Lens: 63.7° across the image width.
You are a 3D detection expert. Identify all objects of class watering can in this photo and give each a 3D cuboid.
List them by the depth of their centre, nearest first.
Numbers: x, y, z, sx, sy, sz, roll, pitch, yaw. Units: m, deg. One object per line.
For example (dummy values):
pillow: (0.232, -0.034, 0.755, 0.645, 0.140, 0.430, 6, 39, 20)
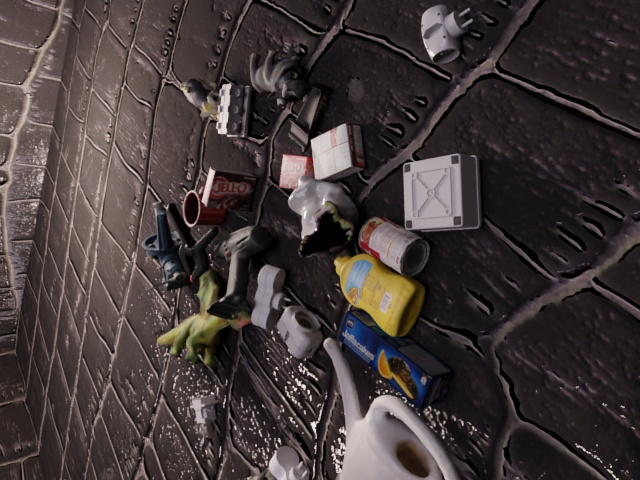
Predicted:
watering can: (0.087, 0.339, 0.837, 0.353, 0.104, 0.221, 42, 119, 42)

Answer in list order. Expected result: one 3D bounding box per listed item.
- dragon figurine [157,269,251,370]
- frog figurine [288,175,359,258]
dragon figurine: (-0.311, 0.197, 1.344, 0.410, 0.121, 0.245, 4, 74, 48)
frog figurine: (0.003, -0.049, 0.975, 0.163, 0.123, 0.134, -111, 27, -58)
